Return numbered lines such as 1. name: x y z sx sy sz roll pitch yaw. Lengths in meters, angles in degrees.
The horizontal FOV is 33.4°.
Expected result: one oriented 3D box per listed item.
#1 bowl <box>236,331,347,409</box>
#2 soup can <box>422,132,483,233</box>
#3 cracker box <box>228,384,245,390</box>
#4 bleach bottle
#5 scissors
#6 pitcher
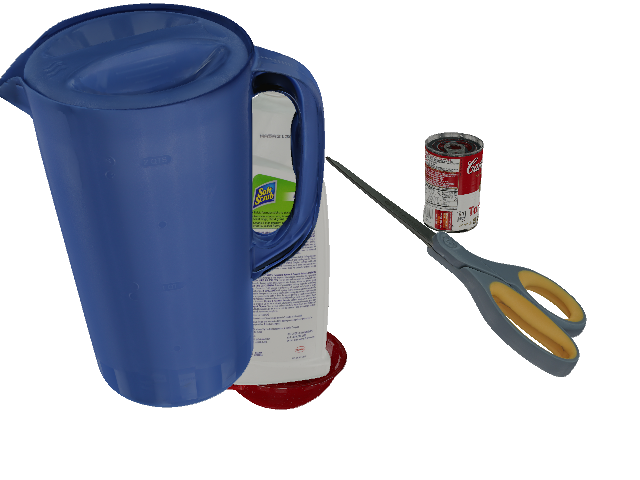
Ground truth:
1. bowl: -0.050 0.157 1.295 0.162 0.055 0.162 3 25 -1
2. soup can: 0.155 -0.068 1.256 0.068 0.102 0.068 0 27 0
3. cracker box: -0.091 0.014 1.055 0.072 0.214 0.164 3 27 15
4. bleach bottle: -0.032 -0.012 0.849 0.102 0.251 0.068 -3 21 -26
5. scissors: 0.095 0.008 0.686 0.096 0.016 0.202 -11 51 -50
6. pitcher: -0.091 -0.015 0.669 0.149 0.243 0.144 28 46 33
